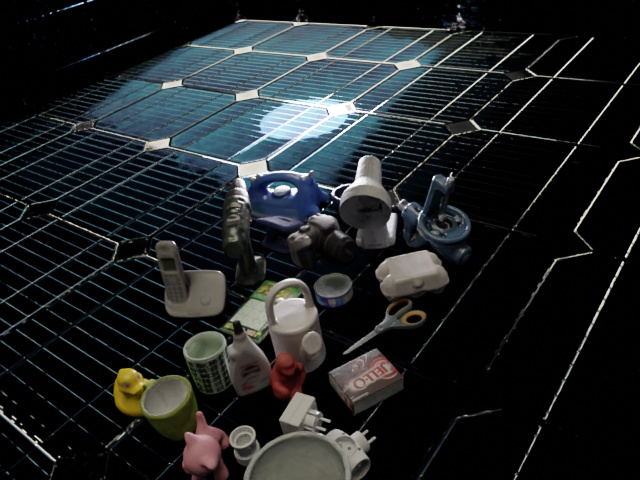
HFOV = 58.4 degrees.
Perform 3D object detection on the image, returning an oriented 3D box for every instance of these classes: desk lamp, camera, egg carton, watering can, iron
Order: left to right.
[{"bbox_3d":[-0.112,-0.132,1.580,0.257,0.142,0.119,4,37,19],"label":"iron"},{"bbox_3d":[-0.045,0.160,1.095,0.172,0.194,0.101,21,45,37],"label":"watering can"},{"bbox_3d":[0.013,0.005,1.387,0.143,0.101,0.136,-31,39,-27],"label":"camera"},{"bbox_3d":[0.121,-0.081,1.384,0.117,0.214,0.203,-2,35,12],"label":"desk lamp"},{"bbox_3d":[0.201,0.081,1.258,0.150,0.069,0.107,-12,34,-3],"label":"egg carton"}]

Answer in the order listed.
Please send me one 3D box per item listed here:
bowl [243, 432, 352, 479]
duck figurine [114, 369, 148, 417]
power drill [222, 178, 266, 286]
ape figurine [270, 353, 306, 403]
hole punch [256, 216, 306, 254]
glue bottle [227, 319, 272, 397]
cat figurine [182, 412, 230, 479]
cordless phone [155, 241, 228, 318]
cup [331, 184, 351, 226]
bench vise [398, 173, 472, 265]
[{"bbox_3d":[-0.030,0.383,0.875,0.167,0.075,0.167,-7,34,5],"label":"bowl"},{"bbox_3d":[-0.362,0.281,1.097,0.104,0.086,0.078,20,44,36],"label":"duck figurine"},{"bbox_3d":[-0.185,-0.008,1.360,0.075,0.209,0.229,-9,34,2],"label":"power drill"},{"bbox_3d":[-0.062,0.249,1.062,0.078,0.092,0.075,-32,40,-29],"label":"ape figurine"},{"bbox_3d":[-0.099,-0.031,1.476,0.108,0.091,0.101,17,42,33],"label":"hole punch"},{"bbox_3d":[-0.138,0.213,1.060,0.078,0.173,0.037,-22,36,-16],"label":"glue bottle"},{"bbox_3d":[-0.191,0.341,0.938,0.067,0.118,0.127,-13,34,-4],"label":"cat figurine"},{"bbox_3d":[-0.287,0.083,1.275,0.147,0.185,0.094,-4,35,9],"label":"cordless phone"},{"bbox_3d":[0.082,-0.079,1.497,0.091,0.095,0.117,-13,34,-5],"label":"cup"},{"bbox_3d":[0.251,-0.060,1.316,0.206,0.220,0.122,16,42,32],"label":"bench vise"}]
